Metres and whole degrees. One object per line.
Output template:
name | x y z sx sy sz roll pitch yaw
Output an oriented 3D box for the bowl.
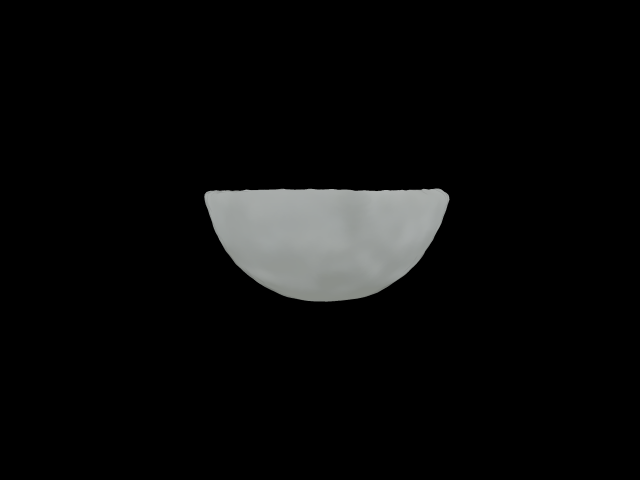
bowl | 0.004 0.001 0.400 0.167 0.075 0.167 0 5 0
